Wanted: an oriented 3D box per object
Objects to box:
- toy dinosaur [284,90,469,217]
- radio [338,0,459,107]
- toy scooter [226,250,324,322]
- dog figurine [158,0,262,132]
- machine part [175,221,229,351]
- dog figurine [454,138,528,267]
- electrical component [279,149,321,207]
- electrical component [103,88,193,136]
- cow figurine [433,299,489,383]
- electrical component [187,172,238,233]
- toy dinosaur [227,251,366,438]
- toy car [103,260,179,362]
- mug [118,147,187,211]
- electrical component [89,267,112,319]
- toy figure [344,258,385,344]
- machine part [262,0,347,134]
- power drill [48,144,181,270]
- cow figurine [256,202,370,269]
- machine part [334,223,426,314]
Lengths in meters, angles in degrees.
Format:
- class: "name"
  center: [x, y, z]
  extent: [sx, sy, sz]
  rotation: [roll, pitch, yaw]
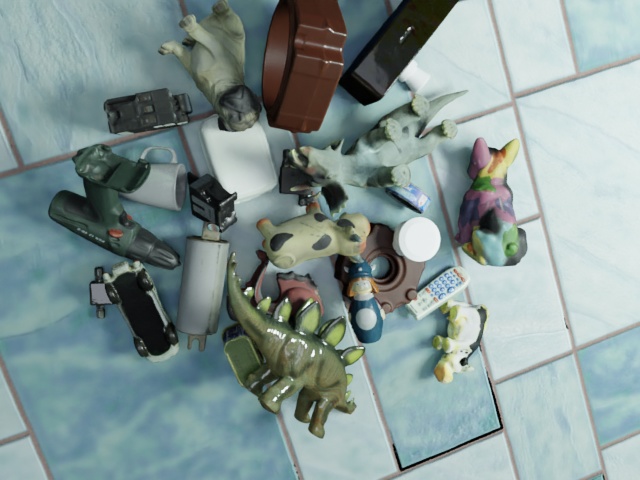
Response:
- class: "toy dinosaur"
  center: [0.113, -0.163, 0.964]
  extent: [0.405, 0.192, 0.131]
  rotation: [-33, 104, -41]
- class: "radio"
  center: [0.134, -0.349, 0.960]
  extent: [0.073, 0.131, 0.229]
  rotation: [40, 87, -12]
- class: "toy scooter"
  center: [-0.078, 0.090, 0.996]
  extent: [0.184, 0.075, 0.135]
  rotation: [8, 91, -8]
- class: "dog figurine"
  center: [-0.150, -0.287, 0.914]
  extent: [0.190, 0.121, 0.172]
  rotation: [52, 56, -12]
- class: "machine part"
  center: [-0.212, 0.080, 0.966]
  extent: [0.079, 0.079, 0.243]
  rotation: [7, 95, -12]
- class: "dog figurine"
  center: [0.326, -0.079, 1.008]
  extent: [0.108, 0.192, 0.219]
  rotation: [0, 111, -5]
- class: "electrical component"
  center: [-0.036, -0.113, 0.996]
  extent: [0.078, 0.045, 0.102]
  rotation: [8, 94, -13]
- class: "electrical component"
  center: [-0.283, -0.214, 0.902]
  extent: [0.134, 0.115, 0.058]
  rotation: [-13, 103, -10]
- class: "cow figurine"
  center: [0.284, 0.207, 1.082]
  extent: [0.098, 0.068, 0.167]
  rotation: [9, 94, -17]
- class: "electrical component"
  center: [-0.199, -0.075, 0.936]
  extent: [0.119, 0.074, 0.048]
  rotation: [33, 52, 17]
- class: "toy dinosaur"
  center: [-0.040, 0.198, 0.926]
  extent: [0.198, 0.105, 0.470]
  rotation: [-55, 134, -13]
- class: "toy car"
  center: [-0.313, 0.127, 0.950]
  extent: [0.073, 0.056, 0.201]
  rotation: [-23, 112, -9]
- class: "mug"
  center: [-0.293, -0.107, 0.930]
  extent: [0.107, 0.081, 0.109]
  rotation: [2, 100, -2]
- class: "electrical component"
  center: [-0.378, 0.094, 0.963]
  extent: [0.063, 0.021, 0.094]
  rotation: [0, 95, -12]
- class: "toy figure"
  center: [0.082, 0.109, 0.980]
  extent: [0.064, 0.058, 0.154]
  rotation: [-12, 100, -22]
- class: "machine part"
  center: [-0.035, -0.294, 0.881]
  extent: [0.087, 0.200, 0.201]
  rotation: [4, 50, -20]
- class: "power drill"
  center: [-0.327, -0.050, 0.885]
  extent: [0.232, 0.207, 0.086]
  rotation: [23, 55, -6]
- class: "cow figurine"
  center: [-0.002, -0.003, 0.956]
  extent: [0.195, 0.127, 0.085]
  rotation: [-17, 136, -13]
- class: "machine part"
  center: [0.117, 0.053, 1.037]
  extent: [0.179, 0.056, 0.179]
  rotation: [-1, 95, -10]
